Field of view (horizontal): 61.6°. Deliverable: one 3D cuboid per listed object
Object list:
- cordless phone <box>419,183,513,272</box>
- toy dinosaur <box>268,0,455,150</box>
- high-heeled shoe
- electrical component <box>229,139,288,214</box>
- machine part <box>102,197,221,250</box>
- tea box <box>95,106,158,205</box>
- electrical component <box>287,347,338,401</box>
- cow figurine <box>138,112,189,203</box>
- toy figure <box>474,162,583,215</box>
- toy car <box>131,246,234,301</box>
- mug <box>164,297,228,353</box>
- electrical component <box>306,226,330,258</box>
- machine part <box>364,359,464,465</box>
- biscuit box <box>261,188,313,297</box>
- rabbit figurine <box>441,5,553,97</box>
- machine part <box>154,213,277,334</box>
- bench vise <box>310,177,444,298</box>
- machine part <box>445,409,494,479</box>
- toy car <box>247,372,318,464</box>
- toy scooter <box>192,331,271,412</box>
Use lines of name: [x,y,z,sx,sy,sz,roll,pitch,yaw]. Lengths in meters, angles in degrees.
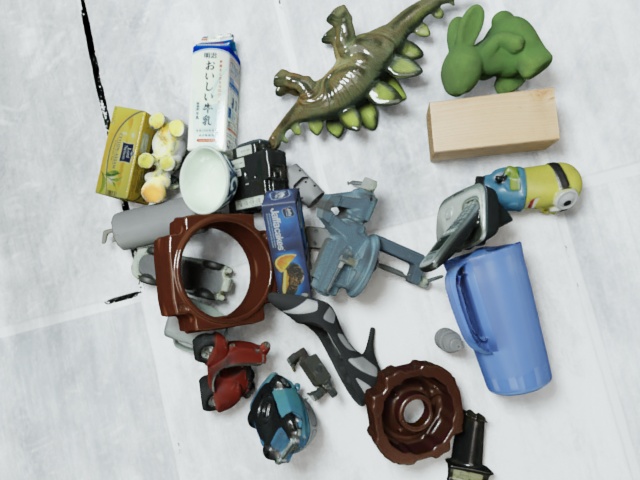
cordless phone: [0.216,-0.001,0.900,0.184,0.146,0.088,-43,95,-22]
toy dinosaur: [0.077,-0.318,0.984,0.198,0.105,0.471,45,99,-2]
high-heeled shoe: [0.003,0.190,0.942,0.249,0.086,0.145,23,68,-17]
electrical component: [-0.118,-0.117,0.996,0.115,0.058,0.134,-6,88,33]
machine part: [-0.304,-0.034,1.029,0.243,0.079,0.079,-13,85,8]
tea box: [-0.363,-0.159,1.034,0.068,0.098,0.169,12,86,8]
electrical component: [-0.016,0.245,0.978,0.045,0.078,0.102,-32,88,-19]
cow figurine: [-0.296,-0.152,1.026,0.068,0.098,0.167,16,94,2]
toy figure: [0.361,-0.093,0.938,0.180,0.082,0.089,3,89,11]
toy car: [-0.263,0.064,1.028,0.202,0.056,0.073,13,82,7]
mug: [-0.230,0.168,1.007,0.107,0.081,0.109,18,109,1]
electrical component: [-0.002,-0.003,1.011,0.063,0.021,0.094,7,88,9]
machine part: [0.161,0.293,0.928,0.179,0.056,0.179,0,92,-13]
biscuit box: [-0.055,0.010,0.948,0.063,0.059,0.202,-6,119,5]
rabbit figurine: [0.278,-0.314,0.909,0.170,0.121,0.159,-27,99,-13]
machine part: [-0.180,0.056,0.946,0.201,0.087,0.201,-3,83,-36]
bench vise: [0.096,0.013,0.955,0.240,0.129,0.223,23,80,-12]
machine part: [0.264,0.368,0.945,0.084,0.039,0.138,3,89,16]
toy car: [-0.055,0.318,0.953,0.103,0.162,0.109,24,103,-33]
toy scooter: [-0.155,0.234,0.974,0.135,0.075,0.183,-8,124,-15]
